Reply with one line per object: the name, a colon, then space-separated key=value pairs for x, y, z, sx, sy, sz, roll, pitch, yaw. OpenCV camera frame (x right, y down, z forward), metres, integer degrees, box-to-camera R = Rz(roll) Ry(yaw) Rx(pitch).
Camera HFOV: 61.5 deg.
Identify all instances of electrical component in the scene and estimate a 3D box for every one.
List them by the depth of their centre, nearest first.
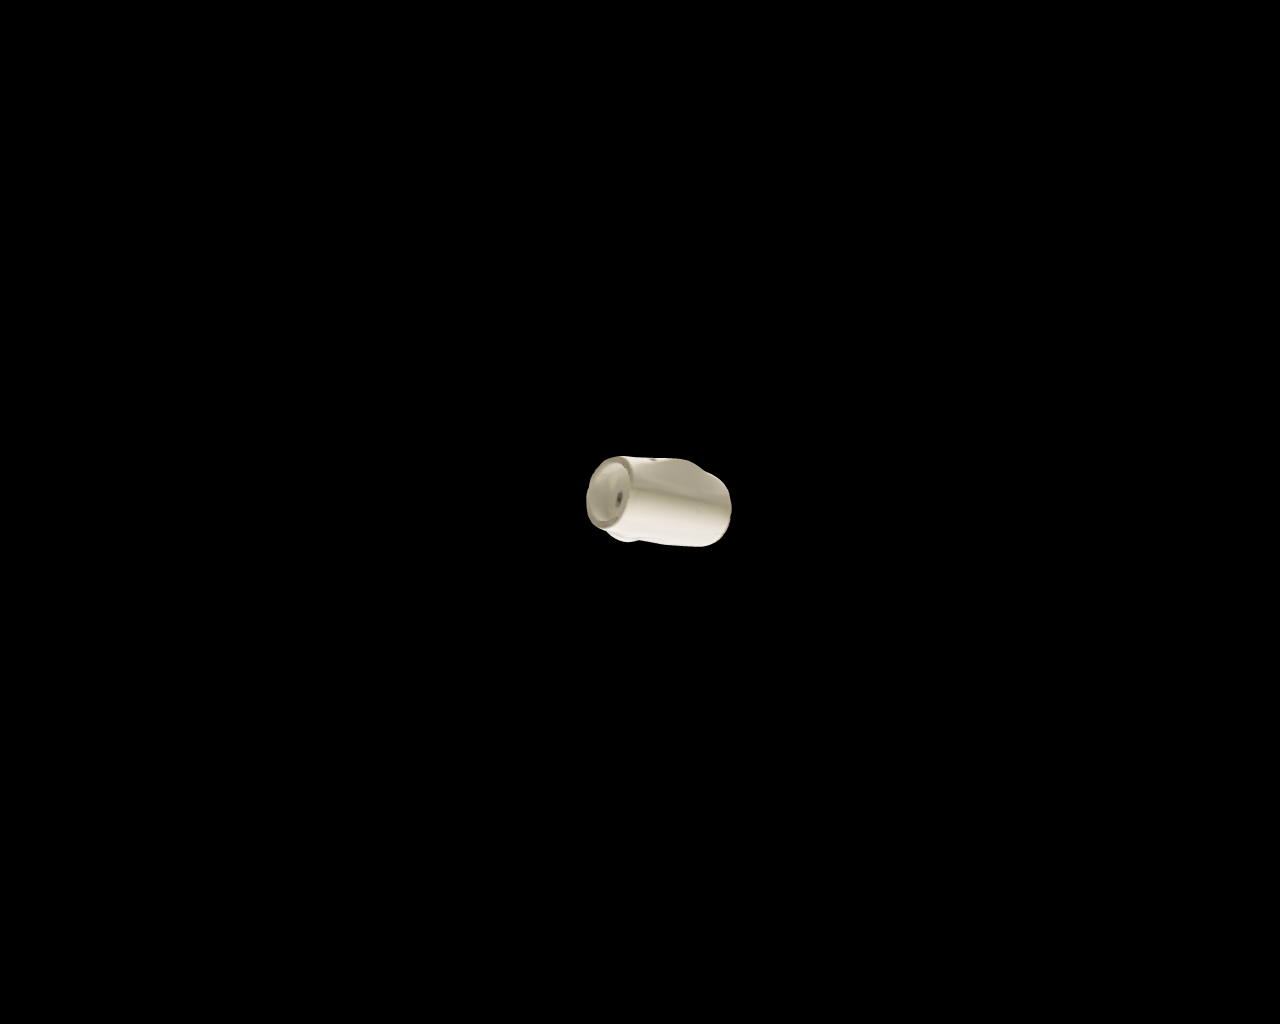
electrical component: x=0.001 y=-0.003 z=0.650 sx=0.077 sy=0.043 sz=0.079 roll=11 pitch=-17 yaw=-37
